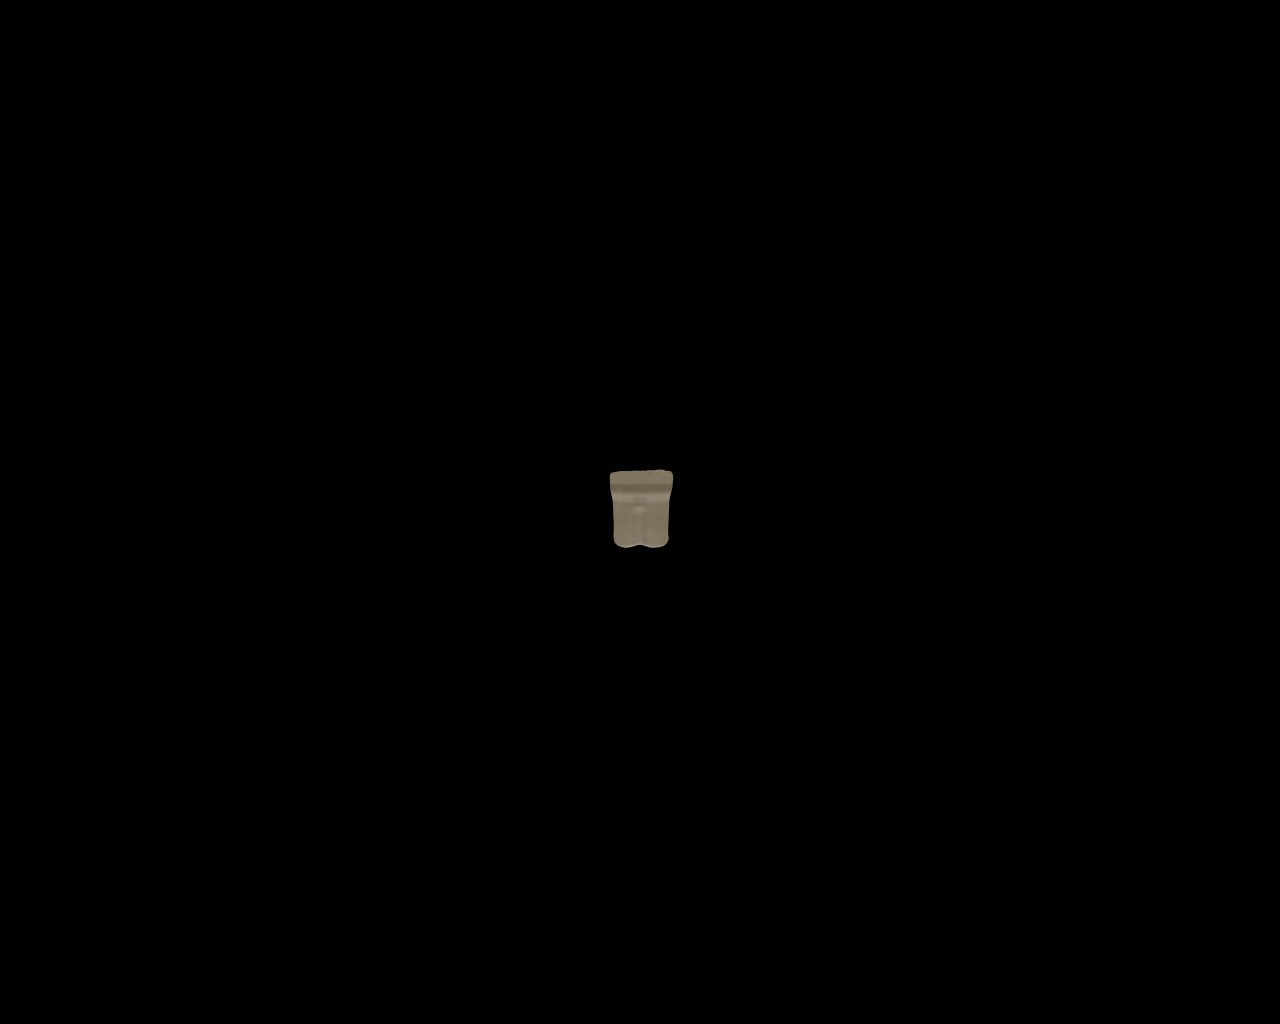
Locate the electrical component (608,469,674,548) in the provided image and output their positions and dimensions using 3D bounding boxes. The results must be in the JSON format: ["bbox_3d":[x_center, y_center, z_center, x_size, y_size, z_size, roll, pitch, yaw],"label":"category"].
[{"bbox_3d":[0.001,-0.003,0.650,0.040,0.046,0.040,0,4,0],"label":"electrical component"}]
